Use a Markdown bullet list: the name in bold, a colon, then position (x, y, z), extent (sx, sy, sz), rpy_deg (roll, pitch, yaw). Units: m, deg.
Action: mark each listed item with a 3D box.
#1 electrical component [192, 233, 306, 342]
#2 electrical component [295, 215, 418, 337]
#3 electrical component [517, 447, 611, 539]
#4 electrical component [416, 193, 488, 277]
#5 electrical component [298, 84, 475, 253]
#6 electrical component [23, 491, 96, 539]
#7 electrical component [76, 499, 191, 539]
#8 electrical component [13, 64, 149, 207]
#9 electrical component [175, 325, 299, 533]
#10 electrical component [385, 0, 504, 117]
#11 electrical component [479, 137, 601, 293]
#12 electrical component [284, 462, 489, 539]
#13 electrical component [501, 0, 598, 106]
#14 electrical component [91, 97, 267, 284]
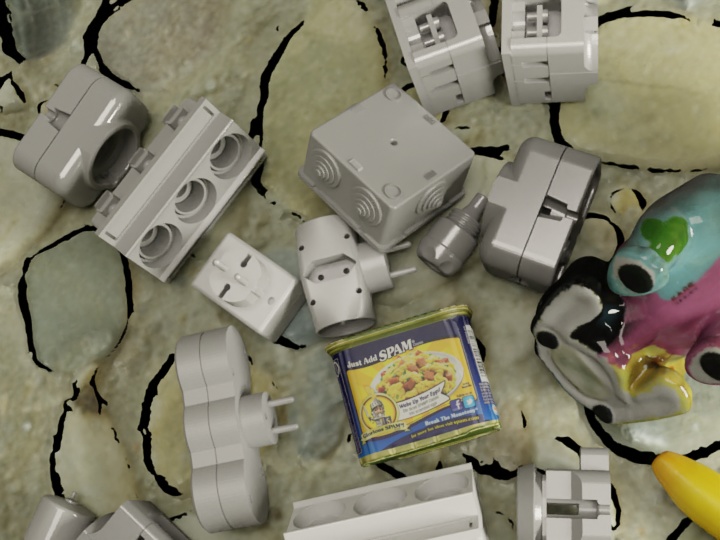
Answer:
- **electrical component**: position (-0.082, 0.008, 0.753), extent (0.066, 0.076, 0.047), rpy_deg (34, 85, 18)
- **electrical component**: position (0.000, 0.000, 0.755), extent (0.079, 0.043, 0.077), rpy_deg (-15, 73, 6)
- **electrical component**: position (0.128, 0.152, 0.682), extent (0.057, 0.058, 0.078), rpy_deg (0, 76, 9)
- **electrical component**: position (0.069, -0.027, 0.752), extent (0.035, 0.035, 0.061), rpy_deg (36, 84, 18)
- **electrical component**: position (0.019, -0.074, 0.748), extent (0.100, 0.048, 0.100), rpy_deg (-35, 68, -30)
- **electrical component**: position (-0.218, 0.195, 0.755), extent (0.040, 0.040, 0.078), rpy_deg (22, 82, 17)
- **electrical component**: position (-0.167, 0.205, 0.736), extent (0.056, 0.050, 0.089), rpy_deg (38, 87, 17)
- **electrical component**: position (-0.209, -0.100, 0.821), extent (0.059, 0.053, 0.095), rpy_deg (31, 85, 18)
- **electrical component**: position (-0.079, 0.105, 0.741), extent (0.074, 0.052, 0.138), rpy_deg (-13, 74, 9)
- **electrical component**: position (0.050, -0.199, 0.770), extent (0.062, 0.089, 0.150), rpy_deg (-19, 73, 7)
- **electrical component**: position (0.120, -0.038, 0.733), extent (0.059, 0.053, 0.095), rpy_deg (20, 81, 16)
- **electrical component**: position (0.021, 0.174, 0.692), extent (0.121, 0.078, 0.063), rpy_deg (-14, 103, 9)
- **electrical component**: position (0.135, -0.202, 0.752), extent (0.062, 0.089, 0.150), rpy_deg (0, 76, 12)
- **electrical component**: position (-0.136, -0.061, 0.789), extent (0.063, 0.079, 0.121), rpy_deg (34, 85, 40)
